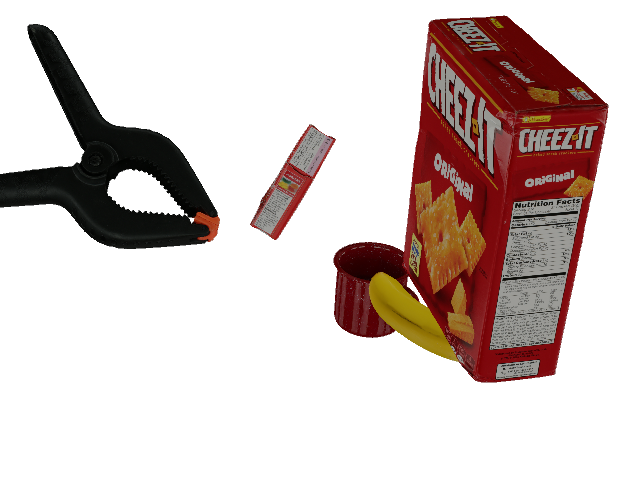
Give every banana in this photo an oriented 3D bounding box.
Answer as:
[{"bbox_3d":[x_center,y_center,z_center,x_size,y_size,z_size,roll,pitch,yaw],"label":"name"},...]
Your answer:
[{"bbox_3d":[0.101,0.077,1.032,0.069,0.037,0.198,2,19,-44],"label":"banana"}]

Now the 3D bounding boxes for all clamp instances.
[{"bbox_3d":[-0.167,-0.063,0.792,0.210,0.164,0.036,21,-19,-2],"label":"clamp"}]

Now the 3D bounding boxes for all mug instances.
[{"bbox_3d":[0.068,0.064,1.241,0.117,0.081,0.093,26,36,33],"label":"mug"}]

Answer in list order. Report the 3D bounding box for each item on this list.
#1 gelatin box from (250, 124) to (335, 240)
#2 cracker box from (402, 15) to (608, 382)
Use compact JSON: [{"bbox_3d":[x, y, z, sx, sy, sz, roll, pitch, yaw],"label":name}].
[{"bbox_3d":[-0.024,-0.053,0.942,0.030,0.073,0.089,31,32,-4],"label":"gelatin box"},{"bbox_3d":[0.120,-0.031,0.764,0.072,0.214,0.164,-6,33,-14],"label":"cracker box"}]
